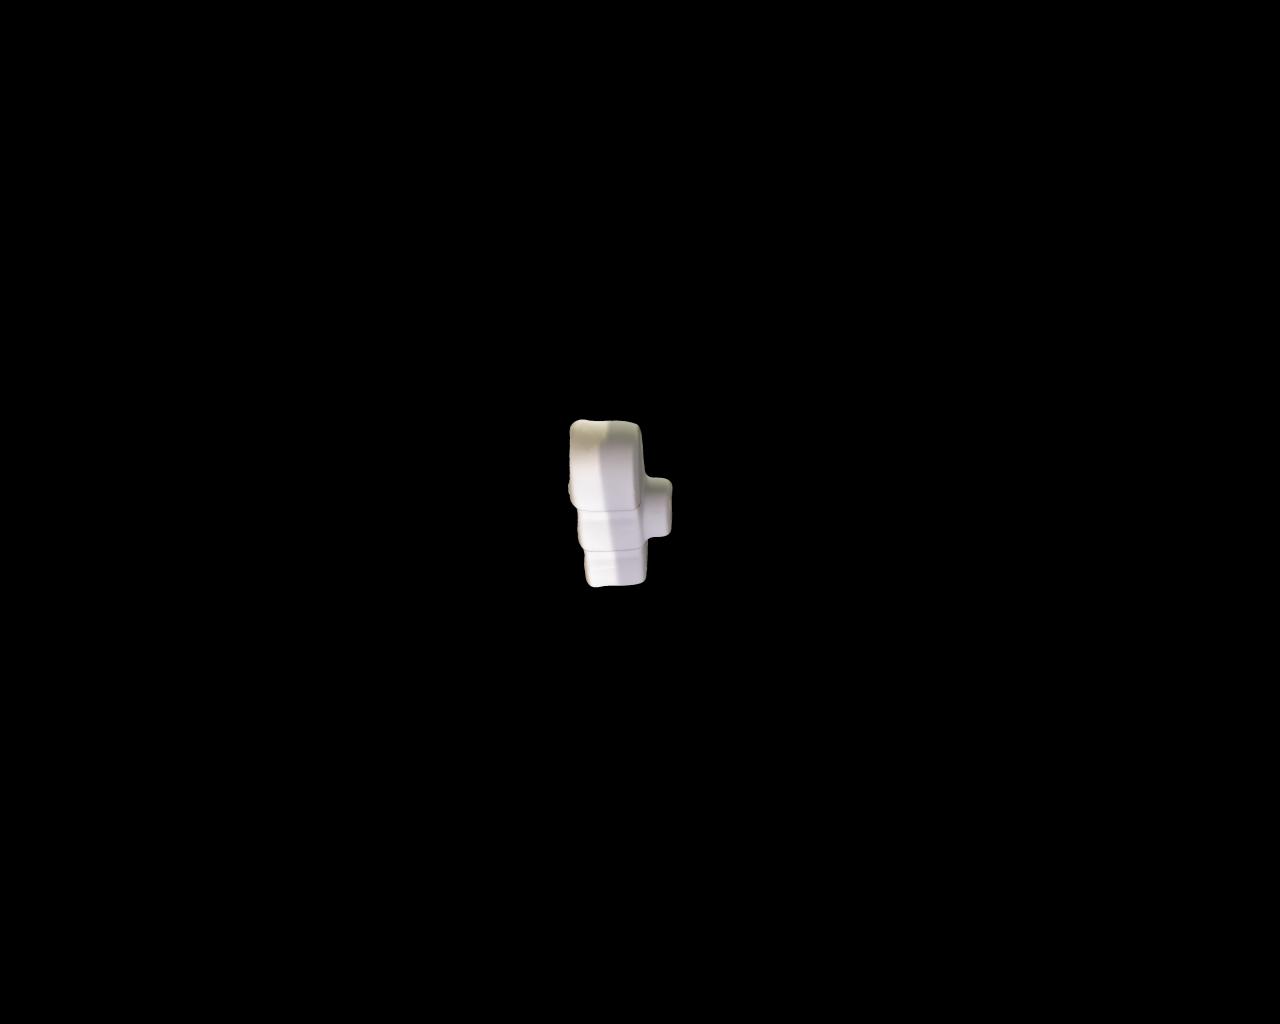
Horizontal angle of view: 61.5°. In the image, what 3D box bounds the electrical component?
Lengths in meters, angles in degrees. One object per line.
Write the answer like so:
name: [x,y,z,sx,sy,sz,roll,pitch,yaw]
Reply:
electrical component: [0.001,-0.003,0.650,0.074,0.052,0.138,-1,-34,2]
